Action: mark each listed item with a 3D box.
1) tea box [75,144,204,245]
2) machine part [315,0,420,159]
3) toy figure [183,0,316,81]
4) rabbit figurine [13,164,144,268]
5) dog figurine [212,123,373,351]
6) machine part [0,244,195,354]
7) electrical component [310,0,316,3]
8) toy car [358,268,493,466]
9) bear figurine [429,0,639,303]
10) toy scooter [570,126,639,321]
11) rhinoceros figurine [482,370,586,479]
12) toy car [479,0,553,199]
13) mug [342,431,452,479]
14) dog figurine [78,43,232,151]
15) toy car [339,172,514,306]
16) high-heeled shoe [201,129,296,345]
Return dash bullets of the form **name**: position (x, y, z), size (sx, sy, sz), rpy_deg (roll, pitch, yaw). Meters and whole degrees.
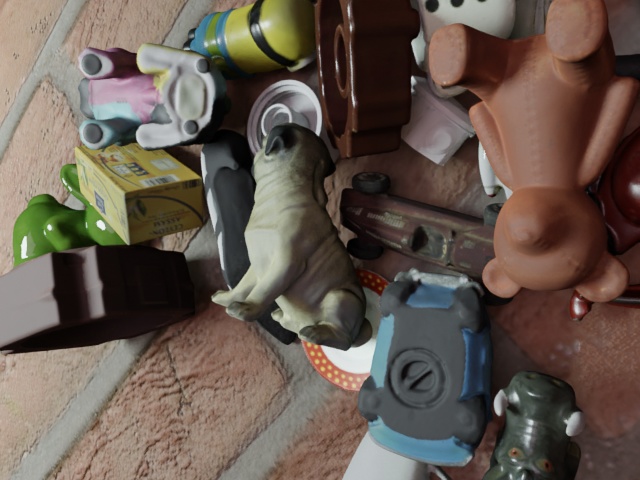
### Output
- **tea box**: position (-0.224, -0.067, 0.660), size (0.170, 0.098, 0.068), rpy_deg (34, 130, 44)
- **machine part**: position (0.035, -0.160, 0.479), size (0.056, 0.179, 0.179), rpy_deg (-7, 83, -9)
- **toy figure**: position (-0.082, -0.229, 0.619), size (0.180, 0.089, 0.082), rpy_deg (4, 98, 28)
- **rabbit figurine**: position (-0.322, -0.019, 0.756), size (0.170, 0.121, 0.159), rpy_deg (-9, 75, 11)
- **dog figurine**: position (-0.001, -0.002, 0.526), size (0.121, 0.172, 0.190), rpy_deg (12, 79, 59)
- **machine part**: position (-0.272, 0.072, 0.651), size (0.201, 0.201, 0.087), rpy_deg (-22, 75, 28)
- **electrical component**: position (-0.015, -0.318, 0.609), size (0.078, 0.045, 0.102), rpy_deg (0, 88, 32)
- **toy car**: position (0.102, 0.109, 0.486), size (0.109, 0.103, 0.161), rpy_deg (3, 84, 23)
- **bear figurine**: position (0.153, -0.050, 0.386), size (0.120, 0.132, 0.195), rpy_deg (4, 90, 41)
- **toy scooter**: position (0.254, 0.002, 0.422), size (0.135, 0.075, 0.184), rpy_deg (-19, 83, 30)
- **rhinoceros figurine**: position (0.167, 0.198, 0.442), size (0.073, 0.112, 0.190), rpy_deg (13, 102, 32)
- **toy car**: position (0.184, -0.133, 0.477), size (0.074, 0.056, 0.201), rpy_deg (3, 89, 30)
- **mug**: position (0.078, 0.223, 0.511), size (0.110, 0.080, 0.107), rpy_deg (16, 87, 34)
- **dog figurine**: position (-0.204, -0.171, 0.650), size (0.192, 0.219, 0.108), rpy_deg (-3, 105, -8)
- **toy car**: position (0.101, -0.005, 0.511), size (0.202, 0.053, 0.089), rpy_deg (19, 121, 28)
- **high-heeled shoe**: position (-0.084, -0.006, 0.635), size (0.086, 0.145, 0.248), rpy_deg (-15, 106, -12)
